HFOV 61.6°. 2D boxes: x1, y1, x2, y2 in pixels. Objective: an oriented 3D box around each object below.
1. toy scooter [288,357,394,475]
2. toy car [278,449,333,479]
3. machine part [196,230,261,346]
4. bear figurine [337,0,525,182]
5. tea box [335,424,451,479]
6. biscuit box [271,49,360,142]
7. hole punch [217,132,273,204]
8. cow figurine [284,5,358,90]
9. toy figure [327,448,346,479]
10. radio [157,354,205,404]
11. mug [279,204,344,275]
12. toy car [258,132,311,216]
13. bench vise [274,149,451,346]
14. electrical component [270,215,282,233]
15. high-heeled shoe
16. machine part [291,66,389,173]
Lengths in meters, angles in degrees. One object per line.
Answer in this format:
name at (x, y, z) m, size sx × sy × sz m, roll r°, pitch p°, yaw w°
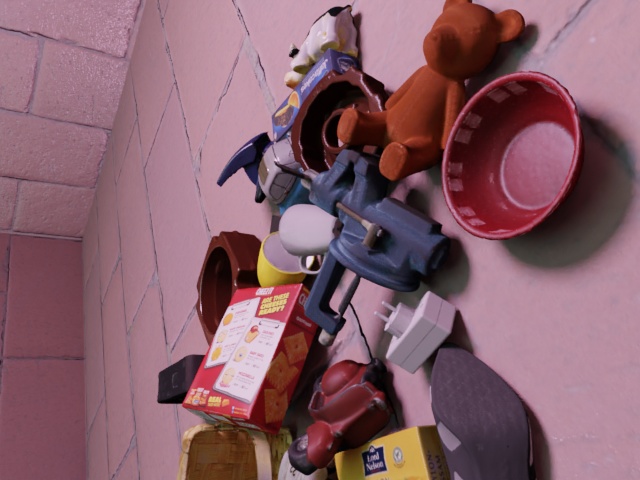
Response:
toy scooter at (0.040, 0.197, 0.657) m, size 0.135 × 0.075 × 0.184 m, roll -41°, pitch 4°, yaw 28°
toy car at (-0.024, 0.371, 0.702) m, size 0.074 × 0.056 × 0.201 m, roll 16°, pitch 102°, yaw 52°
machine part at (-0.168, 0.100, 1.059) m, size 0.202 × 0.087 × 0.200 m, roll 52°, pitch 128°, yaw 47°
bear figurine at (0.124, -0.175, 0.599) m, size 0.120 × 0.132 × 0.195 m, roll 47°, pitch 131°, yaw 31°
tea box at (0.093, 0.274, 0.611) m, size 0.169 × 0.068 × 0.098 m, roll -46°, pitch 47°, yaw 46°
biscuit box at (-0.010, -0.225, 0.885) m, size 0.203 × 0.059 × 0.063 m, roll -34°, pitch 56°, yaw 51°
hole punch at (-0.127, -0.143, 0.994) m, size 0.142 × 0.092 × 0.115 m, roll -64°, pitch -7°, yaw -68°
cow figurine at (-0.005, -0.316, 0.889) m, size 0.167 × 0.068 × 0.098 m, roll -18°, pitch 63°, yaw 53°
toy figure at (0.007, 0.312, 0.754) m, size 0.058 × 0.064 × 0.154 m, roll 22°, pitch 112°, yaw 19°
radio at (-0.242, 0.288, 1.097) m, size 0.229 × 0.131 × 0.073 m, roll -36°, pitch 52°, yaw 51°
mug at (-0.002, -0.002, 0.812) m, size 0.107 × 0.080 × 0.109 m, roll -1°, pitch 80°, yaw 49°
toy car at (-0.050, -0.113, 0.891) m, size 0.161 × 0.103 × 0.109 m, roll -53°, pitch 41°, yaw 37°
bench vise at (0.035, 0.017, 0.669) m, size 0.224 × 0.129 × 0.240 m, roll 30°, pitch 108°, yaw 20°
electrical component at (-0.071, -0.023, 0.983) m, size 0.063 × 0.021 × 0.094 m, roll 14°, pitch 96°, yaw 59°
high-heeled shoe at (0.164, 0.232, 0.532) m, size 0.249 × 0.086 × 0.145 m, roll -95°, pitch -4°, yaw -53°
machine part at (0.036, -0.151, 0.761) m, size 0.179 × 0.056 × 0.179 m, roll -6°, pitch 82°, yaw 43°
